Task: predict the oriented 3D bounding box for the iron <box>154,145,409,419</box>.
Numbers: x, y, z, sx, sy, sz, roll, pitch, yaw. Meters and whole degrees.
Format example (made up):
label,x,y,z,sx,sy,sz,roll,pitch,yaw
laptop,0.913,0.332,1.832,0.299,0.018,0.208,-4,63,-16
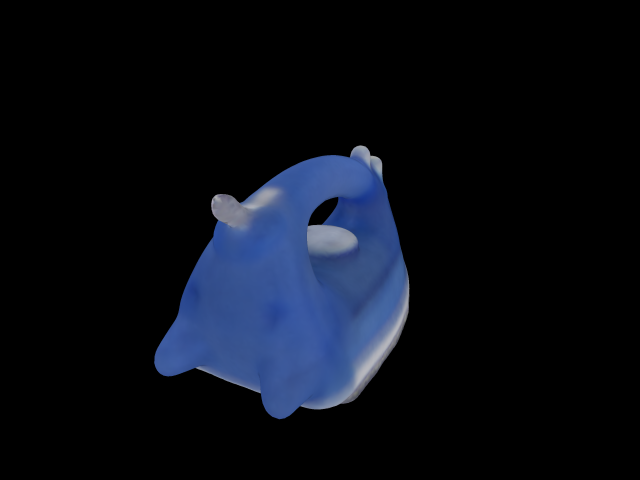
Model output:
label,x,y,z,sx,sy,sz,roll,pitch,yaw
iron,0.004,0.001,0.400,0.118,0.141,0.259,12,27,25
